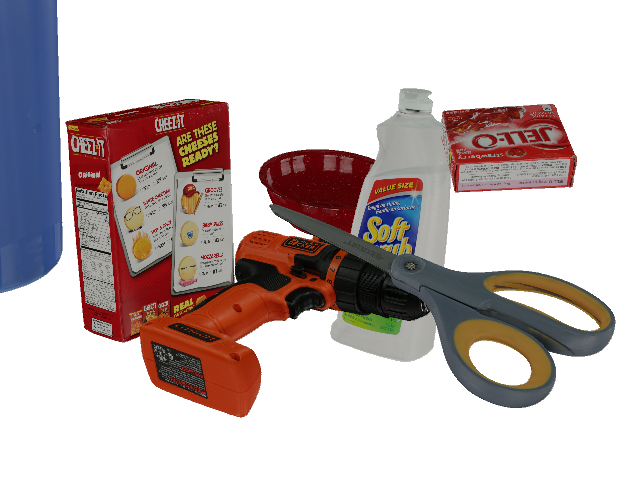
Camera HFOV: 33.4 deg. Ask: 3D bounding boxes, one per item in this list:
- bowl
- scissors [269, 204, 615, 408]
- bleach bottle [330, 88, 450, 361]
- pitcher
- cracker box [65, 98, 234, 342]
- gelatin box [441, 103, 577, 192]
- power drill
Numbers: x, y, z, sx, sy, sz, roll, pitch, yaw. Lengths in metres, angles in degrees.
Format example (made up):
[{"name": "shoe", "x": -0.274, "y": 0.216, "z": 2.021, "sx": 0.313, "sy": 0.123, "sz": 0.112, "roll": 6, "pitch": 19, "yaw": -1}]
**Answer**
[{"name": "bowl", "x": 0.009, "y": -0.048, "z": 1.201, "sx": 0.162, "sy": 0.055, "sz": 0.162, "roll": 5, "pitch": 27, "yaw": -3}, {"name": "scissors", "x": 0.047, "y": 0.031, "z": 0.551, "sx": 0.202, "sy": 0.016, "sz": 0.096, "roll": 14, "pitch": 43, "yaw": 18}, {"name": "bleach bottle", "x": 0.071, "y": -0.018, "z": 1.007, "sx": 0.103, "sy": 0.251, "sz": 0.067, "roll": 15, "pitch": 20, "yaw": 31}, {"name": "pitcher", "x": -0.233, "y": -0.087, "z": 0.669, "sx": 0.149, "sy": 0.243, "sz": 0.145, "roll": -4, "pitch": 26, "yaw": -11}, {"name": "cracker box", "x": -0.166, "y": -0.025, "z": 1.071, "sx": 0.072, "sy": 0.214, "sz": 0.163, "roll": 11, "pitch": 20, "yaw": 37}, {"name": "gelatin box", "x": 0.138, "y": -0.070, "z": 0.793, "sx": 0.089, "sy": 0.030, "sz": 0.073, "roll": -3, "pitch": 38, "yaw": 0}, {"name": "power drill", "x": -0.028, "y": 0.058, "z": 0.811, "sx": 0.185, "sy": 0.057, "sz": 0.187, "roll": 11, "pitch": 31, "yaw": 35}]
